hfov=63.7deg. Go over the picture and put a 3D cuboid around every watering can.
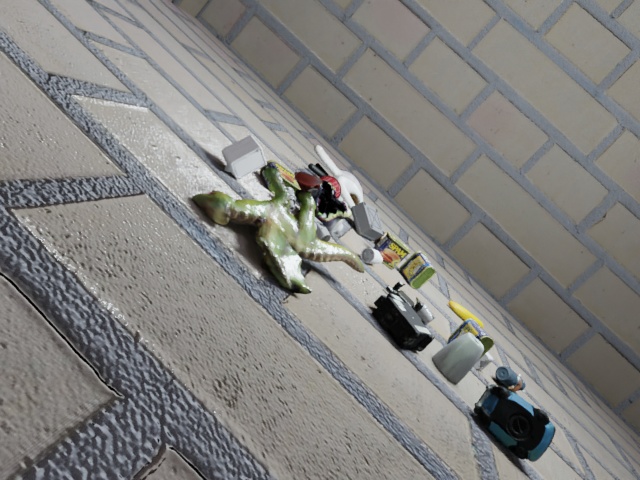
[{"bbox_3d":[0.082,-0.211,1.894,0.344,0.103,0.227,59,11,-13],"label":"watering can"}]

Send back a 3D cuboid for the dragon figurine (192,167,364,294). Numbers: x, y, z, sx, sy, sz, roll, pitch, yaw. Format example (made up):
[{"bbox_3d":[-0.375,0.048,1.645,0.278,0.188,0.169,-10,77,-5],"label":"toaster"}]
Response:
[{"bbox_3d":[-0.055,0.013,0.975,0.407,0.120,0.249,36,32,-20],"label":"dragon figurine"}]

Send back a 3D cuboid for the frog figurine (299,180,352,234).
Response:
[{"bbox_3d":[0.004,-0.070,1.383,0.137,0.125,0.157,34,-23,-3],"label":"frog figurine"}]
